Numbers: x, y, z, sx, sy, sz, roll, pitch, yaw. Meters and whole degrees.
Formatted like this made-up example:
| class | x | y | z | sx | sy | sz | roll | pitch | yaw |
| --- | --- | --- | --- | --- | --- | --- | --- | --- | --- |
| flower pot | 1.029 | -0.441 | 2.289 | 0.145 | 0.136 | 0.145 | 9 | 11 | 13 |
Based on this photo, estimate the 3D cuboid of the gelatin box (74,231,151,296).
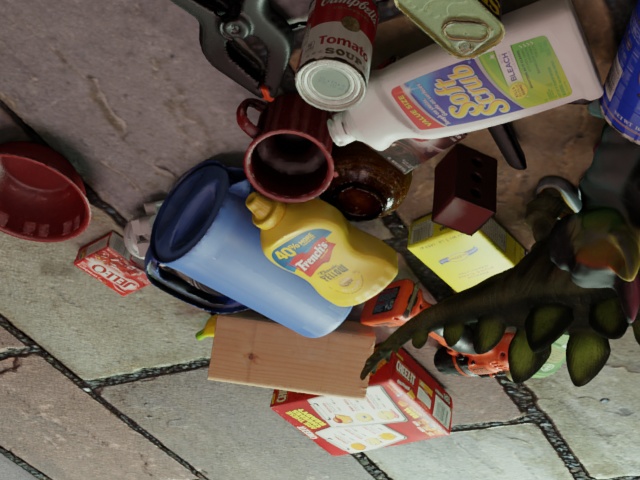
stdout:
| class | x | y | z | sx | sy | sz | roll | pitch | yaw |
| --- | --- | --- | --- | --- | --- | --- | --- | --- | --- |
| gelatin box | -0.264 | 0.033 | 1.399 | 0.073 | 0.030 | 0.089 | -23 | 132 | 37 |

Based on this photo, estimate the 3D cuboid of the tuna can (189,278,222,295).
| class | x | y | z | sx | sy | sz | roll | pitch | yaw |
| --- | --- | --- | --- | --- | --- | --- | --- | --- | --- |
| tuna can | -0.123 | 0.046 | 1.380 | 0.086 | 0.033 | 0.086 | 7 | 143 | 5 |

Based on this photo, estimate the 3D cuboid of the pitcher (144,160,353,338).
| class | x | y | z | sx | sy | sz | roll | pitch | yaw |
| --- | --- | --- | --- | --- | --- | --- | --- | --- | --- |
| pitcher | -0.078 | 0.026 | 1.266 | 0.242 | 0.145 | 0.149 | 34 | 160 | -33 |

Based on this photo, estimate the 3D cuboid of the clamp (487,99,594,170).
| class | x | y | z | sx | sy | sz | roll | pitch | yaw |
| --- | --- | --- | --- | --- | --- | --- | --- | --- | --- |
| clamp | 0.181 | -0.147 | 1.052 | 0.171 | 0.039 | 0.120 | 32 | 124 | -23 |

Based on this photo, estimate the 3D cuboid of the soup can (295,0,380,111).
| class | x | y | z | sx | sy | sz | roll | pitch | yaw |
| --- | --- | --- | --- | --- | --- | --- | --- | --- | --- |
| soup can | 0.016 | -0.179 | 0.994 | 0.068 | 0.102 | 0.068 | 7 | 143 | 5 |

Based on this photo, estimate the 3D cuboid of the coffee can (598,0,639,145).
| class | x | y | z | sx | sy | sz | roll | pitch | yaw |
| --- | --- | --- | --- | --- | --- | --- | --- | --- | --- |
| coffee can | 0.316 | -0.164 | 0.943 | 0.103 | 0.102 | 0.140 | 9 | 143 | 2 |

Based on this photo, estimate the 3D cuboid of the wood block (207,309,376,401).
| class | x | y | z | sx | sy | sz | roll | pitch | yaw |
| --- | --- | --- | --- | --- | --- | --- | --- | --- | --- |
| wood block | -0.038 | 0.146 | 1.407 | 0.206 | 0.091 | 0.090 | 9 | -174 | -4 |

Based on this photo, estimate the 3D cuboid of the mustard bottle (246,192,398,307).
| class | x | y | z | sx | sy | sz | roll | pitch | yaw |
| --- | --- | --- | --- | --- | --- | --- | --- | --- | --- |
| mustard bottle | -0.008 | 0.002 | 1.172 | 0.096 | 0.058 | 0.191 | -30 | 131 | 32 |

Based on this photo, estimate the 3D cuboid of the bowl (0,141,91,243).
| class | x | y | z | sx | sy | sz | roll | pitch | yaw |
| --- | --- | --- | --- | --- | --- | --- | --- | --- | --- |
| bowl | -0.343 | -0.067 | 1.264 | 0.162 | 0.055 | 0.162 | 6 | 143 | 5 |

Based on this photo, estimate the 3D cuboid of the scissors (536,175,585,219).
| class | x | y | z | sx | sy | sz | roll | pitch | yaw |
| --- | --- | --- | --- | --- | --- | --- | --- | --- | --- |
| scissors | 0.326 | -0.019 | 1.204 | 0.201 | 0.016 | 0.096 | 34 | 137 | -28 |

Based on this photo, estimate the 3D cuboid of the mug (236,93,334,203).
| class | x | y | z | sx | sy | sz | roll | pitch | yaw |
| --- | --- | --- | --- | --- | --- | --- | --- | --- | --- |
| mug | -0.038 | -0.106 | 1.110 | 0.117 | 0.081 | 0.093 | 33 | 126 | -20 |

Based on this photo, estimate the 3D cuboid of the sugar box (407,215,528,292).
| class | x | y | z | sx | sy | sz | roll | pitch | yaw |
| --- | --- | --- | --- | --- | --- | --- | --- | --- | --- |
| sugar box | 0.192 | 0.027 | 1.271 | 0.094 | 0.048 | 0.176 | -22 | 132 | 36 |

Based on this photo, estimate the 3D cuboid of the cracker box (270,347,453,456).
| class | x | y | z | sx | sy | sz | roll | pitch | yaw |
| --- | --- | --- | --- | --- | --- | --- | --- | --- | --- |
| cracker box | 0.062 | 0.236 | 1.556 | 0.214 | 0.072 | 0.164 | -18 | 134 | 34 |

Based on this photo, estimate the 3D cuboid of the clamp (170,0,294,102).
| class | x | y | z | sx | sy | sz | roll | pitch | yaw |
| --- | --- | --- | --- | --- | --- | --- | --- | --- | --- |
| clamp | -0.073 | -0.218 | 1.018 | 0.165 | 0.036 | 0.210 | -11 | 138 | 23 |

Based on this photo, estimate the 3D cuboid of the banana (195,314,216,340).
| class | x | y | z | sx | sy | sz | roll | pitch | yaw |
| --- | --- | --- | --- | --- | --- | --- | --- | --- | --- |
| banana | -0.074 | 0.131 | 1.481 | 0.198 | 0.037 | 0.070 | 11 | 156 | 0 |

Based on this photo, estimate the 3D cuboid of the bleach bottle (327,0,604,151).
| class | x | y | z | sx | sy | sz | roll | pitch | yaw |
| --- | --- | --- | --- | --- | --- | --- | --- | --- | --- |
| bleach bottle | 0.128 | -0.139 | 1.002 | 0.251 | 0.068 | 0.102 | -20 | 117 | 20 |

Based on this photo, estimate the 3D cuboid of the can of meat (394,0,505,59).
| class | x | y | z | sx | sy | sz | roll | pitch | yaw |
| --- | --- | --- | --- | --- | --- | --- | --- | --- | --- |
| can of meat | 0.115 | -0.222 | 0.929 | 0.102 | 0.084 | 0.058 | 35 | 136 | -29 |

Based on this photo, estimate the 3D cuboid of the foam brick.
| class | x | y | z | sx | sy | sz | roll | pitch | yaw |
| --- | --- | --- | --- | --- | --- | --- | --- | --- | --- |
| foam brick | 0.156 | -0.054 | 1.148 | 0.053 | 0.078 | 0.051 | 20 | 141 | -16 |

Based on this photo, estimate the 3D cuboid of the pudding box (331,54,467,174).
| class | x | y | z | sx | sy | sz | roll | pitch | yaw |
| --- | --- | --- | --- | --- | --- | --- | --- | --- | --- |
| pudding box | 0.083 | -0.128 | 1.098 | 0.113 | 0.039 | 0.090 | 33 | 137 | -28 |

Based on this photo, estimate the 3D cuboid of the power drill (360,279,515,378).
| class | x | y | z | sx | sy | sz | roll | pitch | yaw |
| --- | --- | --- | --- | --- | --- | --- | --- | --- | --- |
| power drill | 0.149 | 0.120 | 1.378 | 0.187 | 0.057 | 0.185 | 27 | 158 | -18 |
